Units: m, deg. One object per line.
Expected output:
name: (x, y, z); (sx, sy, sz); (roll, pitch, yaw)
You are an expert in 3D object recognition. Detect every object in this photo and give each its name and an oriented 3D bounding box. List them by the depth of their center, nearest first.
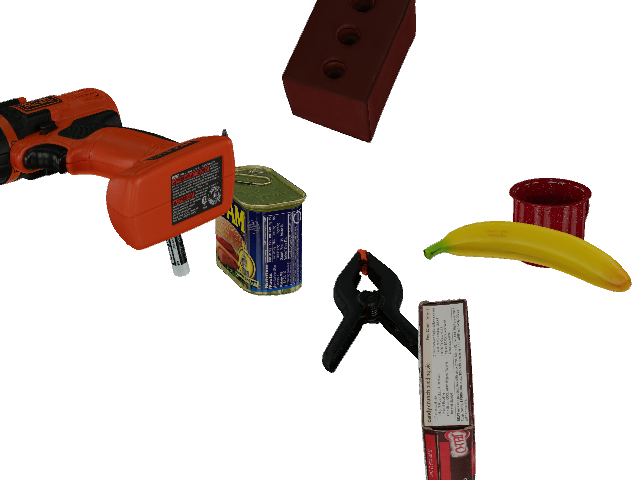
foam brick: (0.018, -0.107, 0.618); (0.053, 0.078, 0.051); (19, -15, 12)
power drill: (-0.166, -0.051, 0.719); (0.188, 0.057, 0.184); (21, 32, 32)
pudding box: (0.090, 0.112, 0.758); (0.039, 0.113, 0.090); (-3, -44, 5)
can of meat: (-0.054, -0.009, 0.909); (0.057, 0.084, 0.102); (-10, 24, -24)
banana: (0.204, 0.013, 1.037); (0.198, 0.037, 0.069); (8, 47, 22)
clamp: (0.066, 0.080, 1.194); (0.120, 0.171, 0.039); (6, -43, -1)
marker: (-0.168, -0.014, 1.198); (0.020, 0.121, 0.020); (-7, 31, 4)
mug: (0.275, -0.023, 1.252); (0.117, 0.081, 0.093); (-23, 30, -38)
